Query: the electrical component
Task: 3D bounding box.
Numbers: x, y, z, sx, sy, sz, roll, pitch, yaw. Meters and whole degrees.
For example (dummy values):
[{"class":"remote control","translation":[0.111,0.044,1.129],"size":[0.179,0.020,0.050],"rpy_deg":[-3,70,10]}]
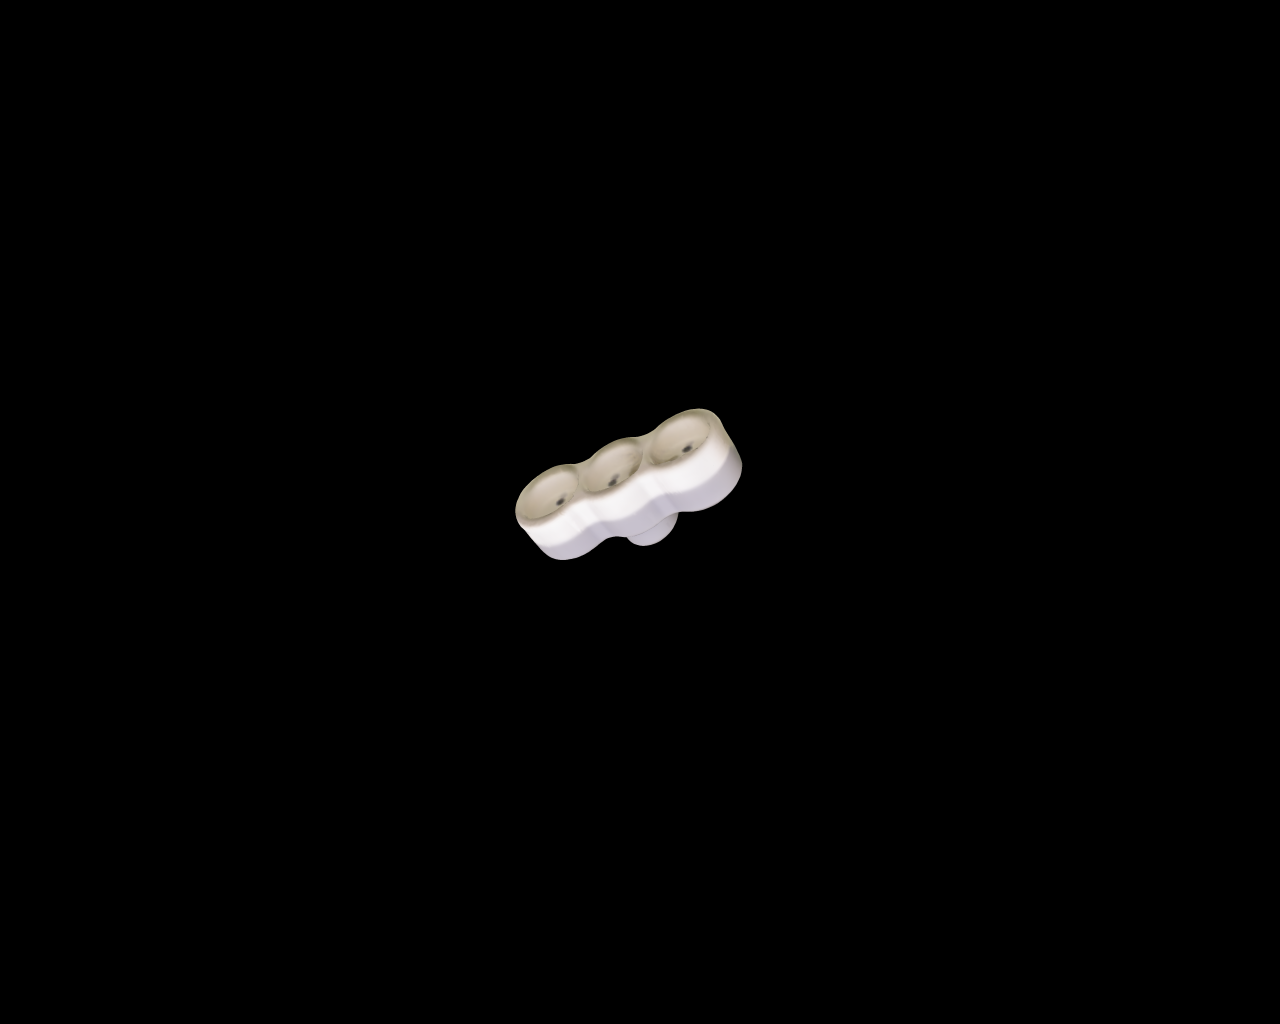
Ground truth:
[{"class":"electrical component","translation":[0.001,-0.003,0.650],"size":[0.138,0.073,0.052],"rpy_deg":[-22,38,18]}]
